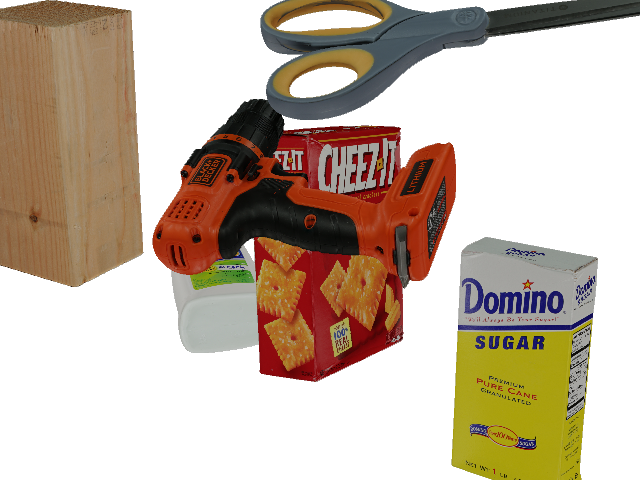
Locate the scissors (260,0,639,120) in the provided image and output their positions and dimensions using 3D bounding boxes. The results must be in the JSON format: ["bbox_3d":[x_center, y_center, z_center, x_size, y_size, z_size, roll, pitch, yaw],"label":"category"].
[{"bbox_3d":[0.059,-0.090,0.513,0.202,0.096,0.016,7,-38,21],"label":"scissors"}]

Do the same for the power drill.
[{"bbox_3d":[-0.004,-0.038,0.746,0.188,0.057,0.184,5,41,18],"label":"power drill"}]

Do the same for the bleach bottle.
[{"bbox_3d":[-0.126,0.032,1.182,0.102,0.068,0.251,-5,26,-16],"label":"bleach bottle"}]

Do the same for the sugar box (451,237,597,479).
[{"bbox_3d":[0.147,0.092,0.782,0.093,0.176,0.048,11,21,36],"label":"sugar box"}]

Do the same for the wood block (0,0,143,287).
[{"bbox_3d":[-0.208,-0.080,0.858,0.091,0.206,0.090,14,25,27],"label":"wood block"}]

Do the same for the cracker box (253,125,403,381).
[{"bbox_3d":[0.012,0.005,0.976,0.072,0.214,0.163,4,10,33],"label":"cracker box"}]
